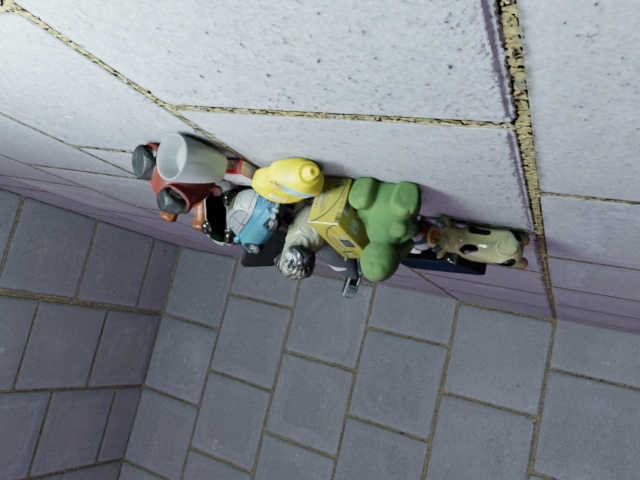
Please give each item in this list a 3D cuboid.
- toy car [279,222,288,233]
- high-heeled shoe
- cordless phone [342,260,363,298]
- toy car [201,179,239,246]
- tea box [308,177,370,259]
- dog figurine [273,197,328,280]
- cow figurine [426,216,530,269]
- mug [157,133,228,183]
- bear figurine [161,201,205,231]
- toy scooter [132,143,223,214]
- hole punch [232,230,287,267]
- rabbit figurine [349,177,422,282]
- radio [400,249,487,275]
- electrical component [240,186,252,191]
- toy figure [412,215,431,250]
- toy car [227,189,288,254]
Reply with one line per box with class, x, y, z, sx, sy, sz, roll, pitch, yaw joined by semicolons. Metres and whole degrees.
toy car;-0.076;-0.044;1.269;0.202;0.089;0.053;22;165;-37
high-heeled shoe;-0.002;-0.004;1.192;0.249;0.086;0.145;50;-162;4
cordless phone;0.072;0.063;1.486;0.089;0.184;0.146;12;174;46
toy car;-0.213;-0.065;1.153;0.074;0.056;0.201;23;137;13
tea box;0.052;-0.037;1.009;0.068;0.098;0.169;7;158;30
dog figurine;-0.005;-0.003;1.112;0.172;0.190;0.121;16;172;-35
cow figurine;0.303;0.007;1.066;0.195;0.085;0.127;11;178;35
mug;-0.225;-0.135;0.940;0.110;0.080;0.107;12;-178;41
bear figurine;-0.301;-0.099;1.158;0.120;0.132;0.196;16;179;4
toy scooter;-0.261;-0.116;1.005;0.135;0.075;0.184;-9;-131;-42
hole punch;-0.149;-0.005;1.318;0.142;0.115;0.092;4;-145;-38
rabbit figurine;0.108;-0.009;0.945;0.121;0.170;0.159;11;171;17
radio;0.286;0.033;1.332;0.131;0.073;0.230;21;168;-39
electrical component;-0.212;-0.095;1.232;0.119;0.074;0.047;11;174;35
toy figure;0.211;-0.016;1.157;0.058;0.064;0.154;54;-165;26
toy car;-0.135;-0.050;1.081;0.103;0.109;0.161;24;147;-14
